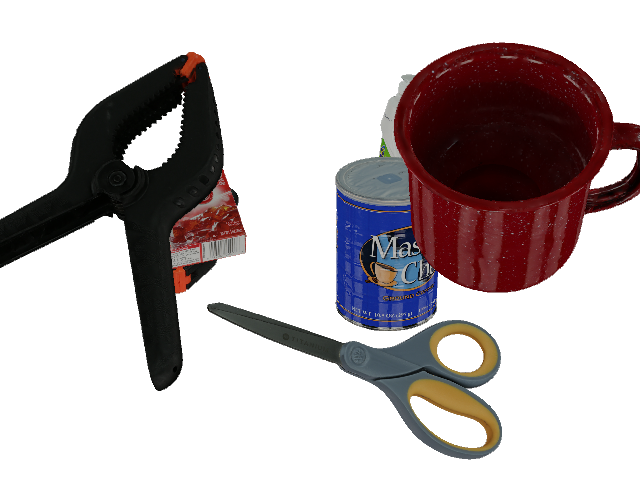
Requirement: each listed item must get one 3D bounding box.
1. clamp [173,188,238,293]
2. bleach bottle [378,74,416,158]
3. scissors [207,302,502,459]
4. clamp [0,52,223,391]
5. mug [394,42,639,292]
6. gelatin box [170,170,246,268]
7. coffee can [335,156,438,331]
[{"bbox_3d":[-0.137,-0.008,1.132,0.120,0.039,0.171,-12,38,-7],"label":"clamp"},{"bbox_3d":[0.097,-0.062,1.223,0.068,0.251,0.103,-2,23,-16],"label":"bleach bottle"},{"bbox_3d":[0.035,0.062,0.666,0.201,0.096,0.016,35,-30,-7],"label":"scissors"},{"bbox_3d":[-0.110,-0.020,0.632,0.165,0.209,0.036,27,-22,16],"label":"clamp"},{"bbox_3d":[0.094,-0.030,0.489,0.117,0.093,0.081,-6,-33,3],"label":"mug"},{"bbox_3d":[-0.113,-0.016,0.876,0.089,0.073,0.030,-12,-37,-13],"label":"gelatin box"},{"bbox_3d":[0.066,0.002,1.038,0.103,0.140,0.103,0,27,0],"label":"coffee can"}]
